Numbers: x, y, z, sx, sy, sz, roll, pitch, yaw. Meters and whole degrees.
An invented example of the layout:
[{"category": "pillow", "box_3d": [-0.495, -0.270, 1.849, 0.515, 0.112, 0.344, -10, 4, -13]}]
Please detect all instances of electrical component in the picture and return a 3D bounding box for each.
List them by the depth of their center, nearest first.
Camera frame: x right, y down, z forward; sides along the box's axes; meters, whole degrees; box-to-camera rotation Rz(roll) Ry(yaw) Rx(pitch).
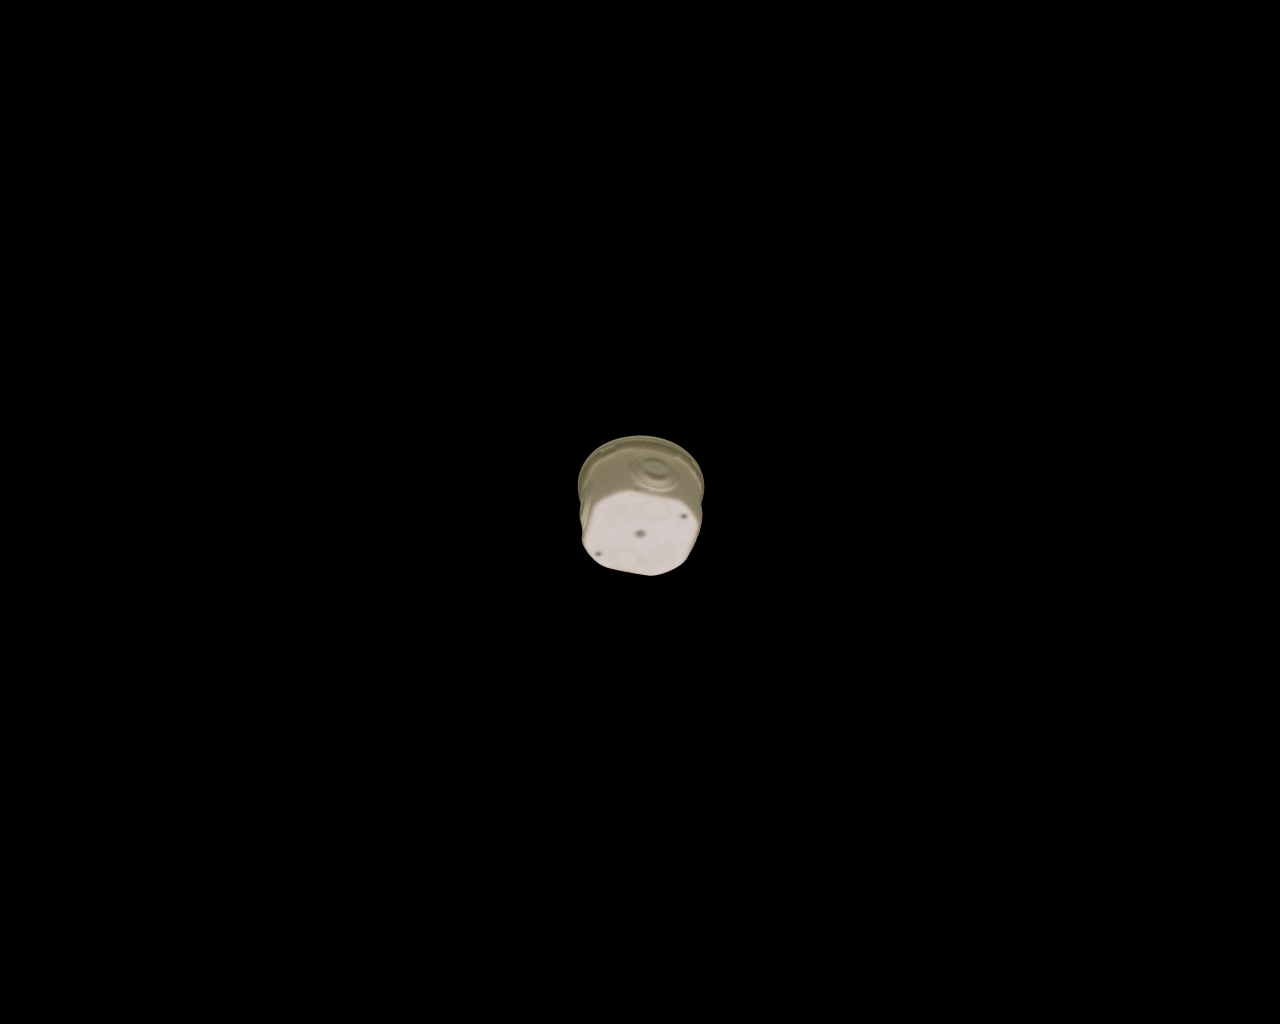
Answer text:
[{"category": "electrical component", "box_3d": [0.001, -0.003, 0.650, 0.080, 0.080, 0.051, 0, 40, 0]}]
